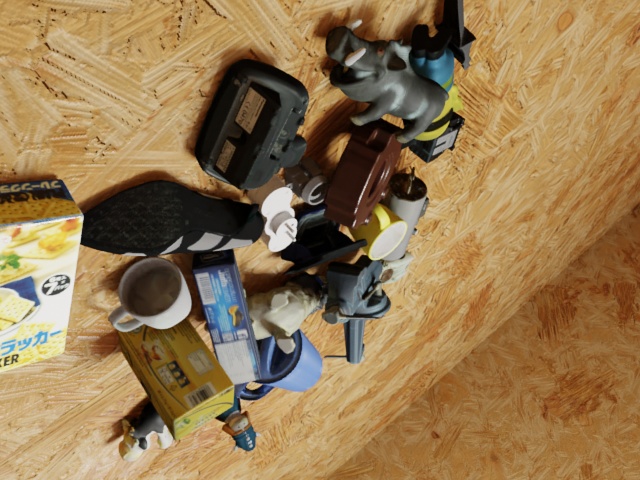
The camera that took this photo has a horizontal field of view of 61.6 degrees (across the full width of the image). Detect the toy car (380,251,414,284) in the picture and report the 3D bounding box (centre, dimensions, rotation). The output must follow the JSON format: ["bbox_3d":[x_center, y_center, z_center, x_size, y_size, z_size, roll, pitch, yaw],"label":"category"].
[{"bbox_3d":[0.122,0.075,1.172,0.202,0.056,0.073,-22,145,-35],"label":"toy car"}]

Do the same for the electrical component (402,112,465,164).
[{"bbox_3d":[0.188,-0.176,0.928,0.119,0.048,0.074,-26,146,-33],"label":"electrical component"}]

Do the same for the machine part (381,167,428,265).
[{"bbox_3d":[0.147,-0.041,1.026,0.079,0.079,0.243,-26,146,-29],"label":"machine part"}]

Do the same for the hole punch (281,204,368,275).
[{"bbox_3d":[-0.002,-0.003,0.897,0.142,0.092,0.116,-22,174,-40],"label":"hole punch"}]

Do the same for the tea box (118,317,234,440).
[{"bbox_3d":[-0.208,0.184,0.774,0.098,0.170,0.068,-24,145,-30],"label":"tea box"}]

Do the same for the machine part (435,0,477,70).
[{"bbox_3d":[0.184,-0.307,0.728,0.039,0.084,0.138,-16,140,1],"label":"machine part"}]

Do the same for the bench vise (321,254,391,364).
[{"bbox_3d":[0.067,0.143,1.015,0.224,0.129,0.240,-63,154,-63],"label":"bench vise"}]

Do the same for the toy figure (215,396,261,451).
[{"bbox_3d":[-0.174,0.339,1.042,0.064,0.155,0.057,-41,154,-3],"label":"toy figure"}]

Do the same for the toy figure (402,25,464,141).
[{"bbox_3d":[0.154,-0.223,0.787,0.089,0.082,0.180,-41,154,-8],"label":"toy figure"}]

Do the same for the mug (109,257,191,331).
[{"bbox_3d":[-0.222,0.087,0.722,0.109,0.081,0.107,-42,161,-14],"label":"mug"}]

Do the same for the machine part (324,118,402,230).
[{"bbox_3d":[0.069,-0.099,0.804,0.179,0.056,0.179,-57,165,-25],"label":"machine part"}]

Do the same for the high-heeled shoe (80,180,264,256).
[{"bbox_3d":[-0.184,-0.014,0.676,0.249,0.086,0.145,-6,169,-24],"label":"high-heeled shoe"}]

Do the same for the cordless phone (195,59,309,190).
[{"bbox_3d":[-0.052,-0.135,0.662,0.184,0.089,0.146,-18,143,-58],"label":"cordless phone"}]

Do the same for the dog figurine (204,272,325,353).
[{"bbox_3d":[-0.091,0.118,0.938,0.190,0.172,0.121,-38,132,-74],"label":"dog figurine"}]

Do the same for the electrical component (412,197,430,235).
[{"bbox_3d":[0.193,-0.051,1.103,0.078,0.045,0.102,-24,146,-30],"label":"electrical component"}]

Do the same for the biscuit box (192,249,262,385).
[{"bbox_3d":[-0.133,0.112,0.782,0.059,0.063,0.202,-11,113,-5],"label":"biscuit box"}]

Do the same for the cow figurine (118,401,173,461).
[{"bbox_3d":[-0.293,0.322,0.957,0.167,0.068,0.098,-38,146,-18],"label":"cow figurine"}]

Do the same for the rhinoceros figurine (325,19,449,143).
[{"bbox_3d":[0.082,-0.200,0.684,0.190,0.073,0.112,22,144,-31],"label":"rhinoceros figurine"}]
